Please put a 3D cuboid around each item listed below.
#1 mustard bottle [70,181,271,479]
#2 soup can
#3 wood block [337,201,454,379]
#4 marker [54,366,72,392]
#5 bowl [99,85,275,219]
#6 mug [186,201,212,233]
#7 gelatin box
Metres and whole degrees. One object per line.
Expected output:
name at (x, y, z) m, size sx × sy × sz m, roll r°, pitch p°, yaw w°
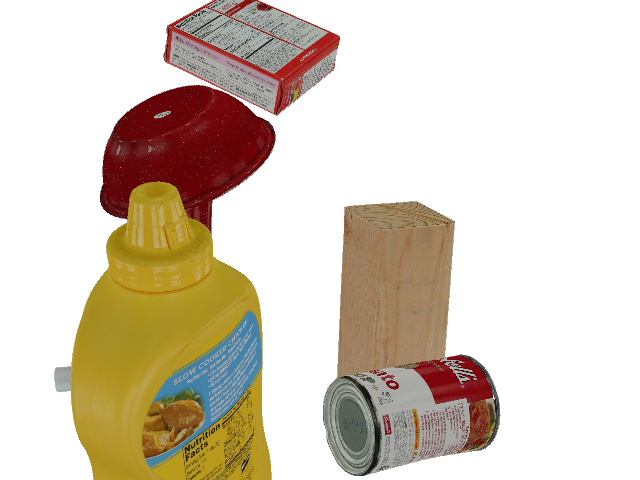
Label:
mustard bottle at (-0.061, 0.064, 0.447) m, size 0.058 × 0.192 × 0.096 m, roll 18°, pitch 35°, yaw 28°
soup can at (0.061, 0.118, 0.726) m, size 0.102 × 0.068 × 0.069 m, roll -6°, pitch 3°, yaw -30°
wood block at (0.079, 0.070, 1.149) m, size 0.090 × 0.206 × 0.091 m, roll -5°, pitch 18°, yaw -23°
marker at (-0.142, 0.101, 0.819) m, size 0.121 × 0.020 × 0.020 m, roll -5°, pitch 0°, yaw -5°
bowl at (-0.122, -0.085, 0.901) m, size 0.162 × 0.055 × 0.162 m, roll -16°, pitch 31°, yaw 10°
mug at (-0.158, -0.028, 1.139) m, size 0.093 × 0.081 × 0.117 m, roll -2°, pitch 28°, yaw -12°
gelatin box at (-0.044, -0.122, 0.685) m, size 0.089 × 0.030 × 0.073 m, roll 26°, pitch 42°, yaw 17°
